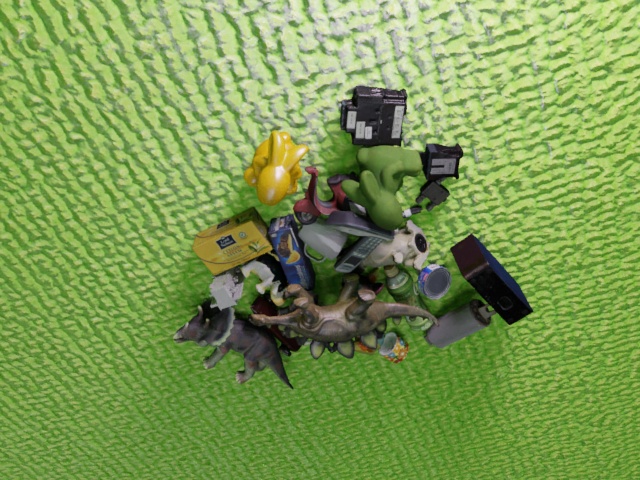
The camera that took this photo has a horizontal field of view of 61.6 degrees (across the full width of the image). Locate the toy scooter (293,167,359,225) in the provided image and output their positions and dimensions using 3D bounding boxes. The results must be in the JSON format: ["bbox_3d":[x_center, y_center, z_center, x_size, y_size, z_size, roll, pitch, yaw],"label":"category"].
[{"bbox_3d":[0.025,-0.110,1.203,0.184,0.075,0.135,-11,119,-2],"label":"toy scooter"}]

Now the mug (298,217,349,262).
[{"bbox_3d":[-0.003,-0.004,1.284,0.107,0.081,0.109,31,121,-9],"label":"mug"}]

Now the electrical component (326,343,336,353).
[{"bbox_3d":[0.018,0.261,1.452,0.102,0.078,0.045,41,131,24],"label":"electrical component"}]

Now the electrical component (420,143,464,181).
[{"bbox_3d":[0.249,-0.174,1.183,0.119,0.048,0.074,2,125,-4],"label":"electrical component"}]

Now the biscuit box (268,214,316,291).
[{"bbox_3d":[-0.066,0.038,1.317,0.059,0.063,0.202,-13,124,10],"label":"biscuit box"}]

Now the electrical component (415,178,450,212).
[{"bbox_3d":[0.268,-0.110,1.243,0.063,0.021,0.094,32,118,-21],"label":"electrical component"}]

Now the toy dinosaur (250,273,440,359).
[{"bbox_3d":[0.071,0.183,1.283,0.472,0.105,0.198,-4,124,-7],"label":"toy dinosaur"}]

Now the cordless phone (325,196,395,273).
[{"bbox_3d":[0.062,0.002,1.198,0.146,0.089,0.184,14,132,-32],"label":"cordless phone"}]

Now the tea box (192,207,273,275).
[{"bbox_3d":[-0.207,0.004,1.288,0.170,0.068,0.098,-25,122,17],"label":"tea box"}]

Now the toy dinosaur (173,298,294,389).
[{"bbox_3d":[-0.203,0.279,1.458,0.404,0.131,0.192,24,122,-24],"label":"toy dinosaur"}]

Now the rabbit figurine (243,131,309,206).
[{"bbox_3d":[-0.085,-0.142,1.125,0.122,0.173,0.162,26,125,-13],"label":"rabbit figurine"}]

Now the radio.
[{"bbox_3d":[0.425,0.101,1.325,0.073,0.131,0.229,-39,117,21],"label":"radio"}]

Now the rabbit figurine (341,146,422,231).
[{"bbox_3d":[0.133,-0.108,1.118,0.159,0.170,0.121,14,155,-32],"label":"rabbit figurine"}]

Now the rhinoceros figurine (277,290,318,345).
[{"bbox_3d":[-0.049,0.197,1.371,0.112,0.073,0.190,-7,135,-18],"label":"rhinoceros figurine"}]

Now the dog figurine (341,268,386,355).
[{"bbox_3d":[0.121,0.180,1.395,0.191,0.108,0.219,23,119,-15],"label":"dog figurine"}]

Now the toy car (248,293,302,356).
[{"bbox_3d":[-0.116,0.225,1.435,0.202,0.089,0.053,48,155,-27],"label":"toy car"}]

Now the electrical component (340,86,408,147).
[{"bbox_3d":[0.109,-0.257,1.117,0.134,0.058,0.114,3,123,-3],"label":"electrical component"}]

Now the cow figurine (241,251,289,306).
[{"bbox_3d":[-0.119,0.089,1.352,0.098,0.068,0.167,-32,121,12],"label":"cow figurine"}]

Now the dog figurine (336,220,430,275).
[{"bbox_3d":[0.153,0.033,1.314,0.172,0.121,0.191,17,154,-37],"label":"dog figurine"}]

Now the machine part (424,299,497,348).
[{"bbox_3d":[0.362,0.221,1.416,0.079,0.079,0.243,29,139,-19],"label":"machine part"}]
